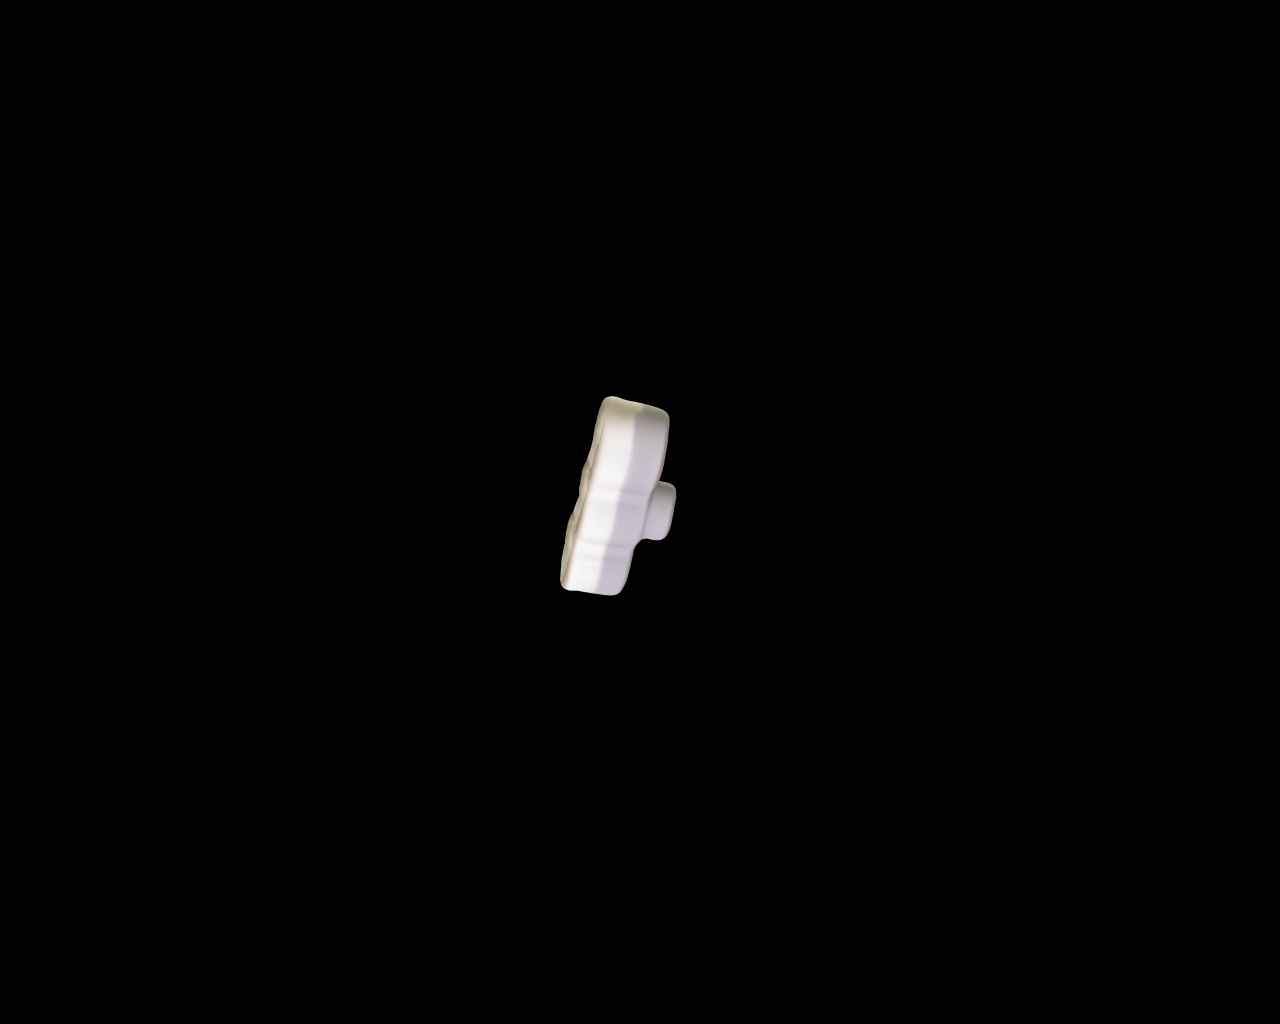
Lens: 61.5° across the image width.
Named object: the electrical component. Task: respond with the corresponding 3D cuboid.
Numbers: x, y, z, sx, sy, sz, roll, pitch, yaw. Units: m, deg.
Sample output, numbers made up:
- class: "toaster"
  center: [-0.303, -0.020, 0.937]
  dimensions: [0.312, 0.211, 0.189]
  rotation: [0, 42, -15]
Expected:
- class: "electrical component"
  center: [0.001, -0.003, 0.650]
  dimensions: [0.074, 0.138, 0.052]
  rotation: [11, 40, -9]
